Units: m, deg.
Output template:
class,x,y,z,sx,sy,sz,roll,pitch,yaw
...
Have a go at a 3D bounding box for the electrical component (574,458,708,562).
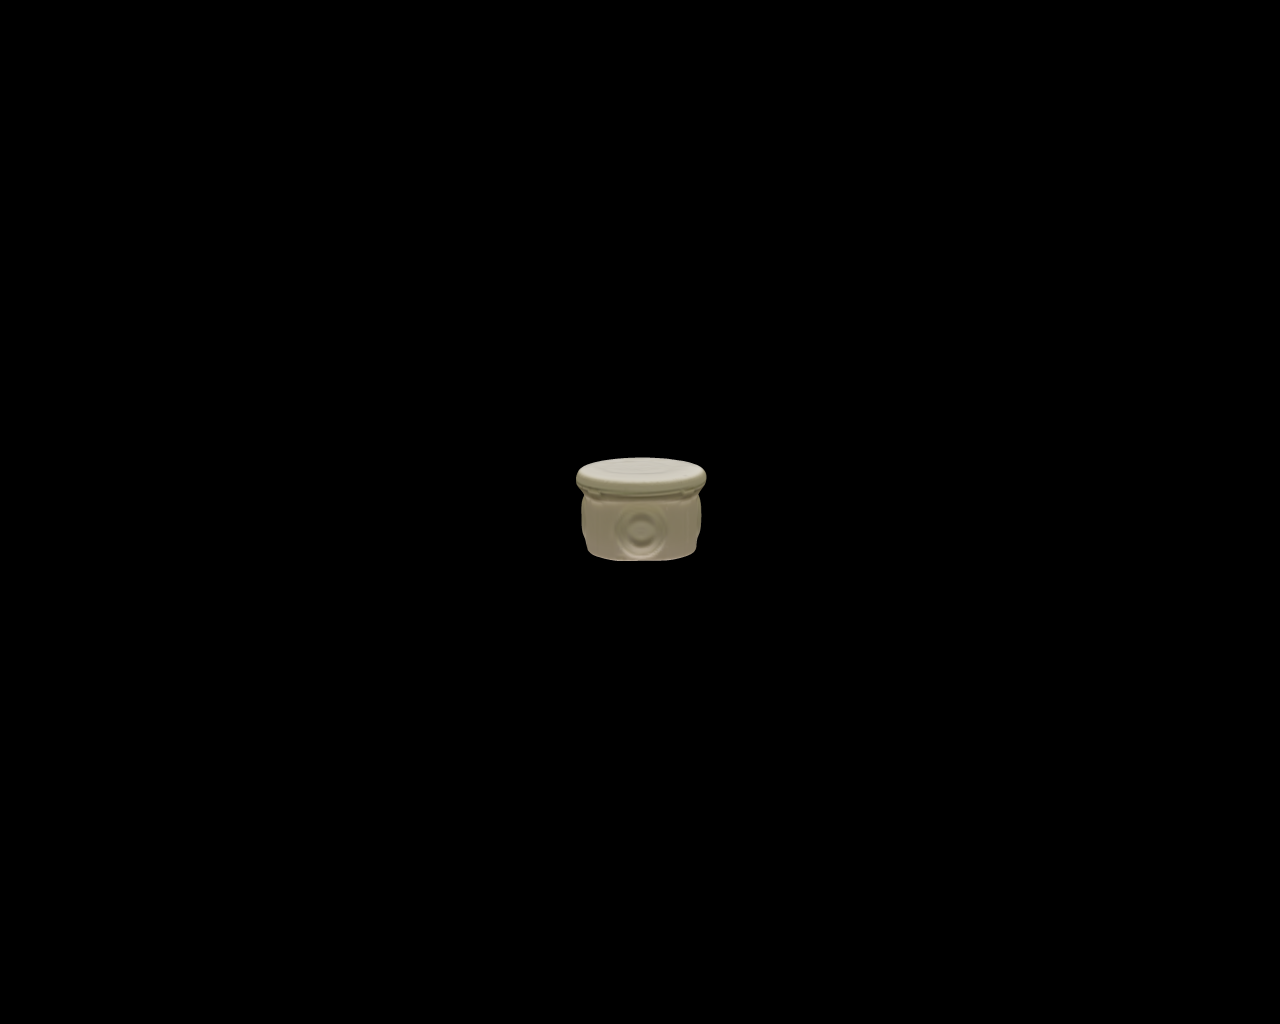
class,x,y,z,sx,sy,sz,roll,pitch,yaw
electrical component,0.001,-0.003,0.650,0.080,0.051,0.080,0,13,0
